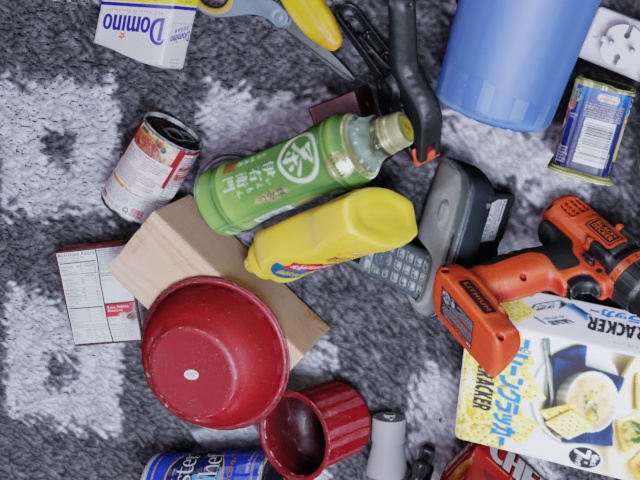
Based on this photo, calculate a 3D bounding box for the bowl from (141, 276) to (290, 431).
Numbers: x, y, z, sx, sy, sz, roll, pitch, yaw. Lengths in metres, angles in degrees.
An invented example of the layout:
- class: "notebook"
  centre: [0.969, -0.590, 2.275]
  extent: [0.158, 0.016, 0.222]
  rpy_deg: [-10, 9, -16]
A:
- class: "bowl"
  centre: [-0.113, 0.120, 1.036]
  extent: [0.162, 0.055, 0.162]
  rpy_deg: [5, 105, 18]

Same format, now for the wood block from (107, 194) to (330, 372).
- class: "wood block"
  centre: [-0.103, 0.061, 1.098]
  extent: [0.206, 0.090, 0.090]
  rpy_deg: [44, 113, 4]

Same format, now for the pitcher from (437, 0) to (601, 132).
- class: "pitcher"
  centre: [0.178, -0.227, 0.929]
  extent: [0.145, 0.149, 0.243]
  rpy_deg: [15, 111, -2]

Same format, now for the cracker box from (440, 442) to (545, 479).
- class: "cracker box"
  centre: [0.182, 0.284, 0.992]
  extent: [0.164, 0.213, 0.072]
  rpy_deg: [42, 109, 4]

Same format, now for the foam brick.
- class: "foam brick"
  centre: [0.031, -0.104, 1.036]
  extent: [0.051, 0.053, 0.078]
  rpy_deg: [-17, 97, 21]

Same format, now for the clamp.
- class: "clamp"
  centre: [0.077, -0.153, 0.989]
  extent: [0.039, 0.120, 0.171]
  rpy_deg: [-29, 98, -16]

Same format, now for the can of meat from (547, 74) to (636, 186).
- class: "can of meat"
  centre: [0.242, -0.100, 0.943]
  extent: [0.057, 0.102, 0.084]
  rpy_deg: [17, 105, 12]

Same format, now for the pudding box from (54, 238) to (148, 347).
- class: "pudding box"
  centre: [-0.234, 0.057, 1.168]
  extent: [0.090, 0.039, 0.113]
  rpy_deg: [-5, 99, 19]

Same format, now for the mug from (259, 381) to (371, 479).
- class: "mug"
  centre: [-0.005, 0.202, 1.093]
  extent: [0.093, 0.081, 0.117]
  rpy_deg: [29, 114, 33]

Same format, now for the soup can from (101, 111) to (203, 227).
- class: "soup can"
  centre: [-0.174, -0.072, 1.102]
  extent: [0.068, 0.068, 0.102]
  rpy_deg: [37, 112, 7]

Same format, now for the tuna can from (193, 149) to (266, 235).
- class: "tuna can"
  centre: [-0.084, -0.050, 1.096]
  extent: [0.086, 0.033, 0.086]
  rpy_deg: [4, 104, 17]

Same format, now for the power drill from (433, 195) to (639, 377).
- class: "power drill"
  centre: [0.208, 0.049, 0.925]
  extent: [0.185, 0.187, 0.057]
  rpy_deg: [50, 152, 42]

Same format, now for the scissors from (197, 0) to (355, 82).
- class: "scissors"
  centre: [-0.057, -0.215, 1.058]
  extent: [0.096, 0.016, 0.202]
  rpy_deg: [-34, 91, 24]

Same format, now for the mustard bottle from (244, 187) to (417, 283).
- class: "mustard bottle"
  centre: [-0.007, 0.002, 1.014]
  extent: [0.192, 0.096, 0.058]
  rpy_deg: [-19, 77, 45]

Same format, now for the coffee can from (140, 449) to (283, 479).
- class: "coffee can"
  centre: [-0.109, 0.277, 1.145]
  extent: [0.140, 0.102, 0.103]
  rpy_deg: [-7, 101, 19]

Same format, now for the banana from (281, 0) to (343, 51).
- class: "banana"
  centre: [-0.021, -0.275, 1.012]
  extent: [0.070, 0.037, 0.198]
  rpy_deg: [-3, 96, 34]

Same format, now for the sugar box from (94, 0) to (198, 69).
- class: "sugar box"
  centre: [-0.162, -0.266, 1.056]
  extent: [0.093, 0.048, 0.176]
  rpy_deg: [24, 107, 26]
